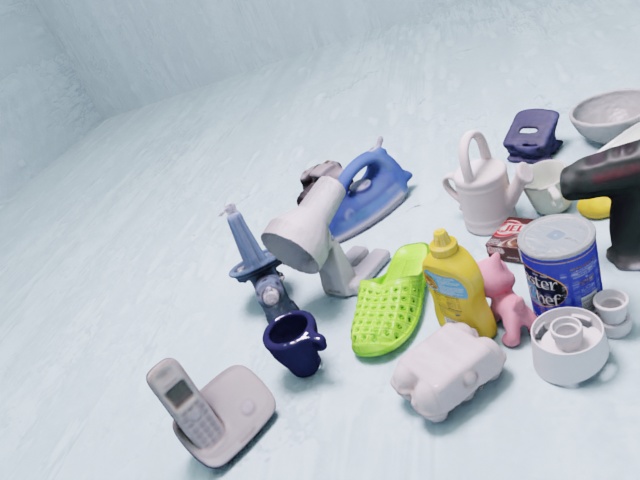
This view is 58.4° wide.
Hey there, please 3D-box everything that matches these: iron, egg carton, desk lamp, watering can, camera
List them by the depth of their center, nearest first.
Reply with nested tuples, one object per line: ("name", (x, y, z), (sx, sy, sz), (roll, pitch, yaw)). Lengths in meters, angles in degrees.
("egg carton", (0.179, 0.182, 0.798), (0.150, 0.069, 0.107), (-33, 31, -17))
("desk lamp", (0.010, 0.004, 1.063), (0.117, 0.214, 0.204), (8, 42, 43))
("watering can", (0.308, -0.114, 1.067), (0.172, 0.194, 0.101), (-8, 33, 25))
("iron", (0.087, -0.115, 1.278), (0.118, 0.142, 0.259), (13, 46, 47))
("camera", (-0.005, -0.128, 1.406), (0.137, 0.101, 0.142), (-41, 34, -28))

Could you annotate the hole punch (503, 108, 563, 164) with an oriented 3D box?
("hole punch", (0.463, -0.227, 1.248), (0.108, 0.091, 0.101), (13, 45, 47))

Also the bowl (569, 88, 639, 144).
("bowl", (0.613, -0.248, 1.194), (0.167, 0.075, 0.167), (-17, 30, 11))

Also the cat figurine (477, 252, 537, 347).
("cat figurine", (0.271, 0.077, 0.856), (0.067, 0.118, 0.127), (-25, 29, -2))

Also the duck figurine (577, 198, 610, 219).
("duck figurine", (0.498, -0.094, 1.010), (0.105, 0.086, 0.077), (-30, 30, -12))

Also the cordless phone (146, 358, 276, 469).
("cordless phone", (-0.161, 0.227, 0.845), (0.093, 0.185, 0.148), (11, 44, 45))

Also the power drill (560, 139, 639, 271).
("power drill", (0.480, -0.058, 0.838), (0.228, 0.209, 0.076), (-4, 35, 31))

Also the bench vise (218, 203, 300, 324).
("bench vise", (-0.110, 0.038, 1.084), (0.122, 0.220, 0.206), (-35, 31, -20))

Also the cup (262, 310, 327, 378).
("cup", (-0.025, 0.177, 0.925), (0.117, 0.095, 0.092), (4, 39, 40))
